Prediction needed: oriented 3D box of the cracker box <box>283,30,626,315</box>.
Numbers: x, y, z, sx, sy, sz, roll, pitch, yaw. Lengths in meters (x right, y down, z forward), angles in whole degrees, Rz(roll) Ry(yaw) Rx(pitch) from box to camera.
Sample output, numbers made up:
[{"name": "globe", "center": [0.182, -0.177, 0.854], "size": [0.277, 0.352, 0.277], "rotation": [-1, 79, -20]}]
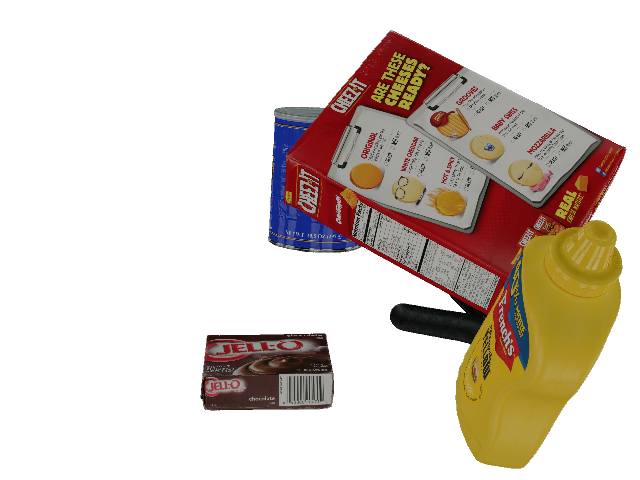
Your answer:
[{"name": "cracker box", "center": [0.103, -0.049, 0.830], "size": [0.214, 0.164, 0.072], "rotation": [29, -32, 14]}]

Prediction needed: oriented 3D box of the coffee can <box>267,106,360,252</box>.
[{"name": "coffee can", "center": [-0.002, -0.067, 1.133], "size": [0.103, 0.140, 0.103], "rotation": [3, 12, -1]}]

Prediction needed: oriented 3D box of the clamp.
[{"name": "clamp", "center": [0.163, 0.077, 0.995], "size": [0.172, 0.039, 0.120], "rotation": [20, 32, 23]}]

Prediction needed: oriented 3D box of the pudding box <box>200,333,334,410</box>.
[{"name": "pudding box", "center": [-0.047, 0.114, 0.941], "size": [0.113, 0.039, 0.090], "rotation": [1, 18, -4]}]

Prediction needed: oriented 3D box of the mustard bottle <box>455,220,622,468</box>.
[{"name": "mustard bottle", "center": [0.133, 0.054, 0.640], "size": [0.058, 0.096, 0.192], "rotation": [11, -39, -4]}]
